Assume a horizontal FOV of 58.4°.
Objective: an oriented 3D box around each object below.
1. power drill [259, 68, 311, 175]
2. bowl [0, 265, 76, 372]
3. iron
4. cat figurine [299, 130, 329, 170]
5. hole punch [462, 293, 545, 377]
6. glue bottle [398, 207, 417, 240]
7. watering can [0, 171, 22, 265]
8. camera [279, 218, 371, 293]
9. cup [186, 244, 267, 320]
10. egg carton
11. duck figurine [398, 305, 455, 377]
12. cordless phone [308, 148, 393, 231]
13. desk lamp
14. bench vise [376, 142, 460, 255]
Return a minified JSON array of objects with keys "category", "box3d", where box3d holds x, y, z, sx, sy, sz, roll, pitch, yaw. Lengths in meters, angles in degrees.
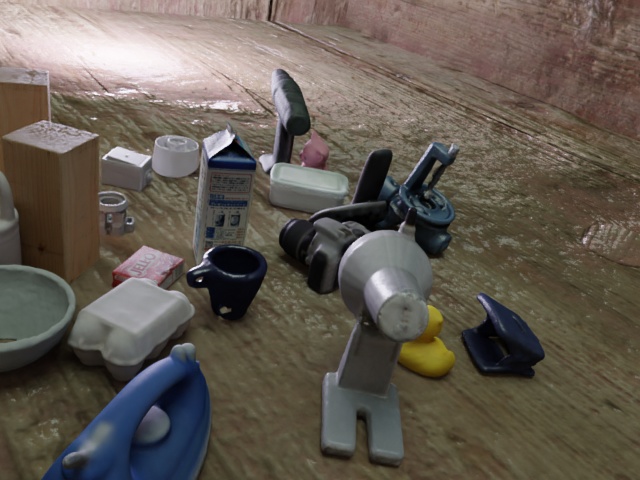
[{"category":"power drill","box3d":[-0.084,-0.262,1.309,0.076,0.208,0.229,0,31,-21]},{"category":"bowl","box3d":[-0.379,0.103,0.679,0.167,0.075,0.167,10,29,-5]},{"category":"iron","box3d":[-0.169,0.178,0.560,0.118,0.141,0.258,18,29,9]},{"category":"cat figurine","box3d":[-0.011,-0.197,1.317,0.067,0.118,0.128,13,29,2]},{"category":"hole punch","box3d":[0.280,0.139,0.860,0.101,0.091,0.108,6,29,-12]},{"category":"glue bottle","box3d":[0.128,0.026,0.915,0.037,0.173,0.078,-2,32,-25]},{"category":"watering can","box3d":[-0.443,-0.013,0.737,0.101,0.194,0.172,-1,32,-23]},{"category":"camera","box3d":[0.009,0.004,0.984,0.136,0.101,0.143,30,33,29]},{"category":"cup","box3d":[-0.136,0.069,0.816,0.118,0.095,0.091,-12,37,-37]},{"category":"egg carton","box3d":[-0.238,0.109,0.732,0.107,0.069,0.150,20,30,14]},{"category":"duck figurine","box3d":[0.151,0.137,0.819,0.078,0.086,0.104,-17,40,-42]},{"category":"cordless phone","box3d":[0.064,-0.088,1.081,0.148,0.185,0.093,-13,38,-38]},{"category":"desk lamp","box3d":[0.074,0.117,0.691,0.118,0.213,0.203,10,29,-4]},{"category":"bench vise","box3d":[0.179,-0.101,1.113,0.207,0.220,0.122,22,30,17]}]
